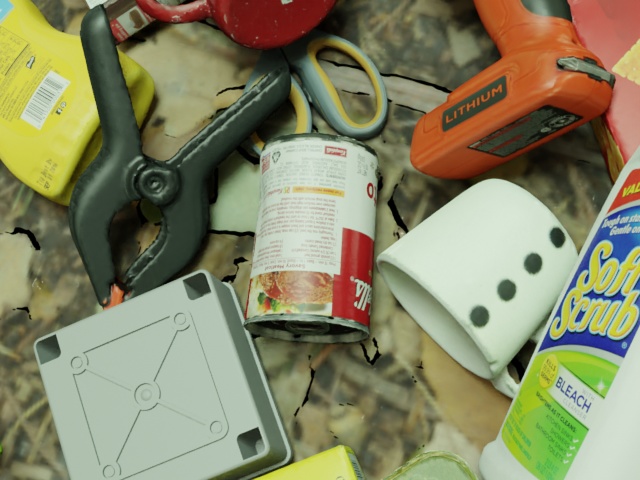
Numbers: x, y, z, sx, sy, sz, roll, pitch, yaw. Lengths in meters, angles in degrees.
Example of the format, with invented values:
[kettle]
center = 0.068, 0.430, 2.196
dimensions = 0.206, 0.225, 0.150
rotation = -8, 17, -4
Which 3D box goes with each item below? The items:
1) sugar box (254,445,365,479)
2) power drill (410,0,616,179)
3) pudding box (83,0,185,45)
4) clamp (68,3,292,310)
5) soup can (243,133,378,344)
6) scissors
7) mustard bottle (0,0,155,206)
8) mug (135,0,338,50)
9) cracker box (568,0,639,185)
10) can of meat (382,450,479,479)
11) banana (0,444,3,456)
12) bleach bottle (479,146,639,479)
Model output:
[sugar box]
center = -0.050, 0.180, 0.552
dimensions = 0.176, 0.048, 0.093
rotation = -22, 72, 4
[power drill]
center = 0.069, -0.132, 0.571
dimensions = 0.185, 0.057, 0.187
rotation = -27, 68, 42
[pudding box]
center = -0.120, -0.190, 0.668
dimensions = 0.090, 0.039, 0.113
rotation = -33, 61, 3
[clamp]
center = -0.102, -0.044, 0.599
dimensions = 0.120, 0.039, 0.171
rotation = 26, 94, -12
[soup can]
center = -0.004, 0.001, 0.580
dimensions = 0.068, 0.068, 0.102
rotation = 1, 74, 12
[scissors]
center = -0.039, -0.127, 0.650
dimensions = 0.096, 0.016, 0.202
rotation = -40, 70, 0
[mustard bottle]
center = -0.201, -0.106, 0.656
dimensions = 0.192, 0.058, 0.096
rotation = 32, 89, 18
[mug]
center = -0.048, -0.155, 0.589
dimensions = 0.117, 0.093, 0.081
rotation = -27, 56, -15
[cracker box]
center = 0.214, -0.120, 0.563
dimensions = 0.164, 0.072, 0.214
rotation = -16, 72, 7
[can of meat]
center = 0.070, 0.155, 0.512
dimensions = 0.057, 0.084, 0.102
rotation = -35, 71, 1
[banana]
center = -0.219, 0.046, 0.626
dimensions = 0.070, 0.037, 0.198
rotation = -27, 65, 21
[bleach bottle]
center = 0.151, 0.016, 0.479
dimensions = 0.068, 0.103, 0.251
rotation = 14, 102, -17
